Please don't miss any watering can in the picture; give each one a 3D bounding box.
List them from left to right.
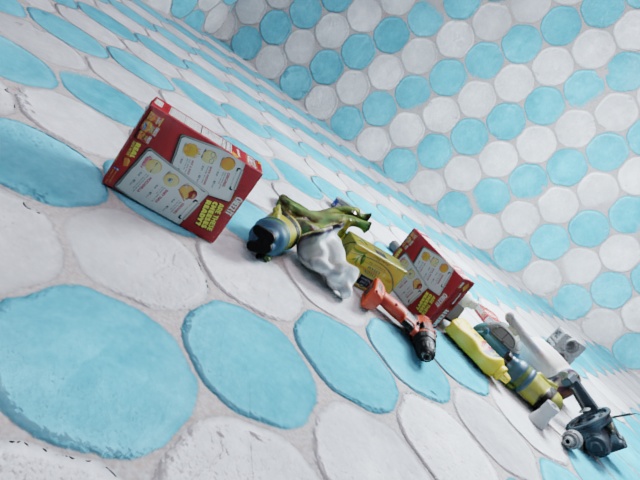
[{"bbox_3d":[0.648,0.347,1.519,0.342,0.104,0.229,45,6,-45],"label":"watering can"}]

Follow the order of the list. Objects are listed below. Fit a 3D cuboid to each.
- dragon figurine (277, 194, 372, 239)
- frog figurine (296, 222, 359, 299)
[{"bbox_3d":[0.004,-0.069,1.367,0.242,0.121,0.416,28,17,-6],"label":"dragon figurine"},{"bbox_3d":[0.019,0.052,1.116,0.137,0.122,0.159,-11,86,-81],"label":"frog figurine"}]
